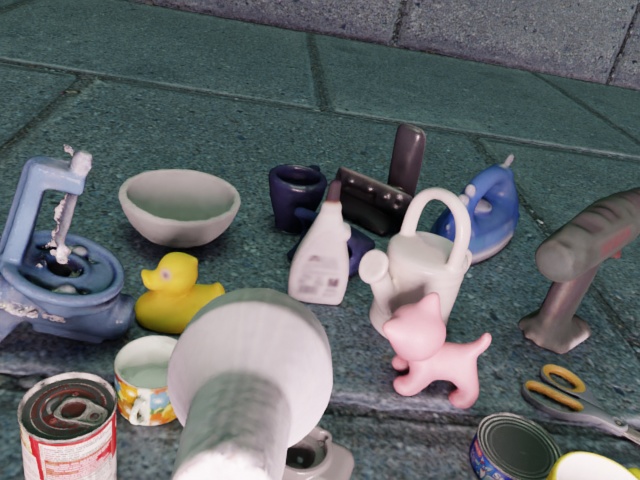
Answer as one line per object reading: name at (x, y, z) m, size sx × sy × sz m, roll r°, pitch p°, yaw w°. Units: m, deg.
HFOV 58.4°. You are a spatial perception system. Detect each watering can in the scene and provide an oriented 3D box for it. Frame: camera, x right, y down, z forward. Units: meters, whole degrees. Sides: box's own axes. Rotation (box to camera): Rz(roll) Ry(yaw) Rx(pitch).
watering can at (0.125, 0.031, 0.699) m, size 0.100 × 0.194 × 0.173 m, roll 26°, pitch 33°, yaw 24°

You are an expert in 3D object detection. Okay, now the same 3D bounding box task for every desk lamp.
desk lamp at (-0.059, 0.165, 0.383) m, size 0.118 × 0.213 × 0.203 m, roll 9°, pitch 30°, yaw -3°

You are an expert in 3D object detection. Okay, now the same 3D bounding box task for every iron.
iron at (0.255, -0.053, 0.942) m, size 0.118 × 0.141 × 0.259 m, roll 28°, pitch 33°, yaw 26°

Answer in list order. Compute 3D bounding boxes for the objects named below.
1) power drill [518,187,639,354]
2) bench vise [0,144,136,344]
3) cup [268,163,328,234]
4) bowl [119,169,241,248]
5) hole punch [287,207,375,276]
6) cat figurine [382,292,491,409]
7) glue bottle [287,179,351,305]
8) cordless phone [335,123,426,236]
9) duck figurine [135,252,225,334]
power drill at (0.347, 0.037, 0.752) m, size 0.230 × 0.208 × 0.075 m, roll -16°, pitch 40°, yaw -39°
bench vise at (-0.287, 0.016, 0.553) m, size 0.208 × 0.220 × 0.121 m, roll -8°, pitch 35°, yaw -30°
cup at (-0.035, -0.066, 0.908) m, size 0.091 × 0.095 × 0.118 m, roll 20°, pitch 31°, yaw 15°
bowl at (-0.200, -0.036, 0.819) m, size 0.167 × 0.075 × 0.167 m, roll 9°, pitch 30°, yaw -5°
hole punch at (0.018, -0.005, 0.826) m, size 0.108 × 0.091 × 0.101 m, roll 30°, pitch 34°, yaw 28°
cat figurine at (0.125, 0.115, 0.632) m, size 0.128 × 0.118 × 0.067 m, roll 11°, pitch 30°, yaw -2°
glue bottle at (0.007, 0.003, 0.727) m, size 0.078 × 0.173 × 0.037 m, roll 8°, pitch 30°, yaw -6°
cordless phone at (0.103, -0.117, 0.953) m, size 0.147 × 0.185 × 0.094 m, roll 25°, pitch 32°, yaw 22°
duck figurine at (-0.161, 0.054, 0.667) m, size 0.105 × 0.086 × 0.077 m, roll -2°, pitch 32°, yaw -22°
